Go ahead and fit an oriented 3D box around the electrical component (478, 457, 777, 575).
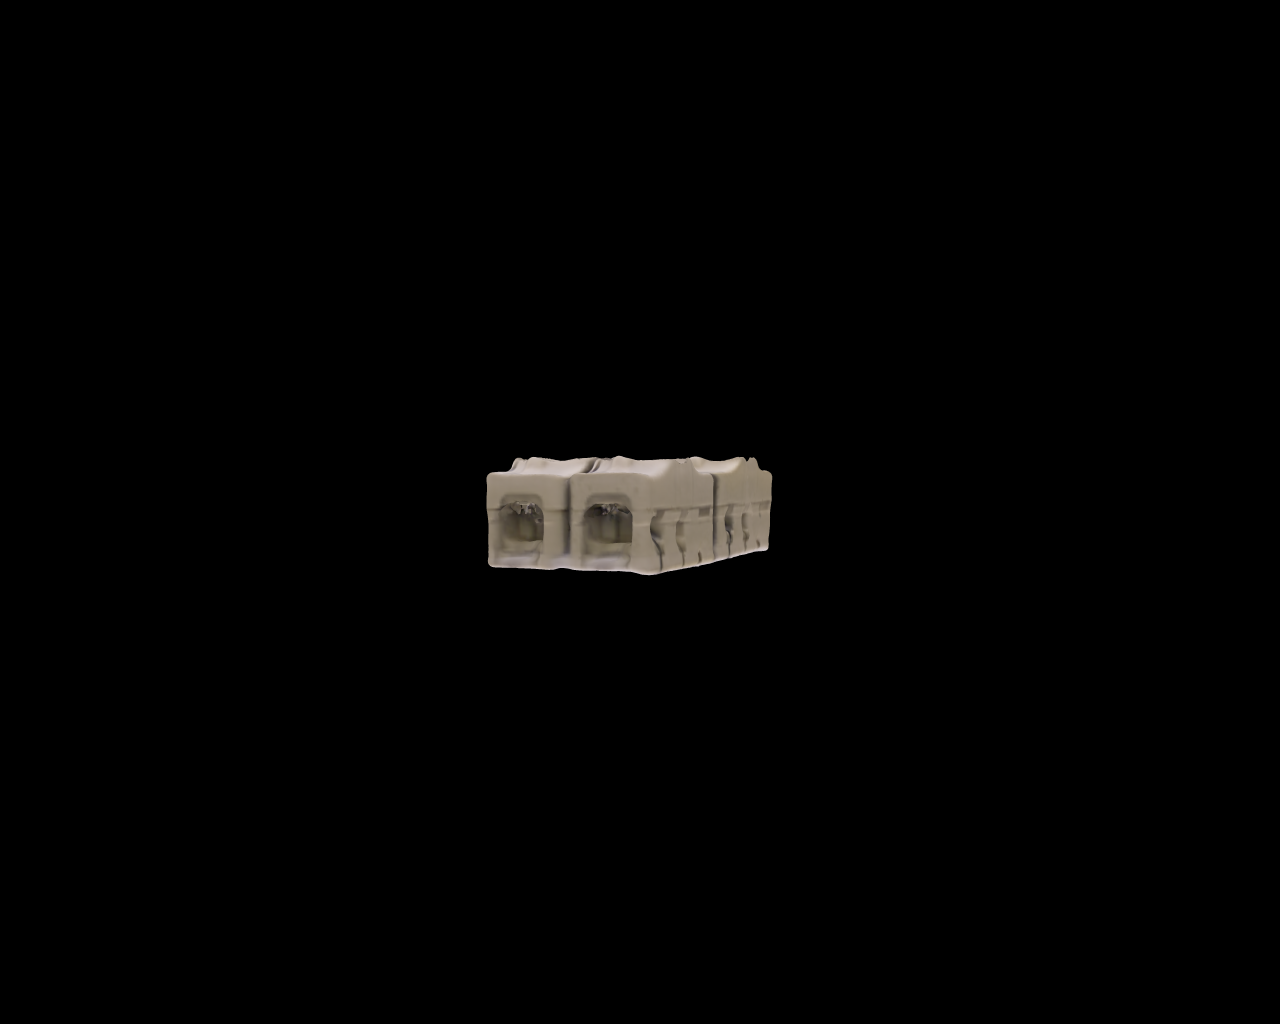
[{"bbox_3d":[0.001,-0.003,0.650,0.105,0.060,0.186,1,3,28],"label":"electrical component"}]
